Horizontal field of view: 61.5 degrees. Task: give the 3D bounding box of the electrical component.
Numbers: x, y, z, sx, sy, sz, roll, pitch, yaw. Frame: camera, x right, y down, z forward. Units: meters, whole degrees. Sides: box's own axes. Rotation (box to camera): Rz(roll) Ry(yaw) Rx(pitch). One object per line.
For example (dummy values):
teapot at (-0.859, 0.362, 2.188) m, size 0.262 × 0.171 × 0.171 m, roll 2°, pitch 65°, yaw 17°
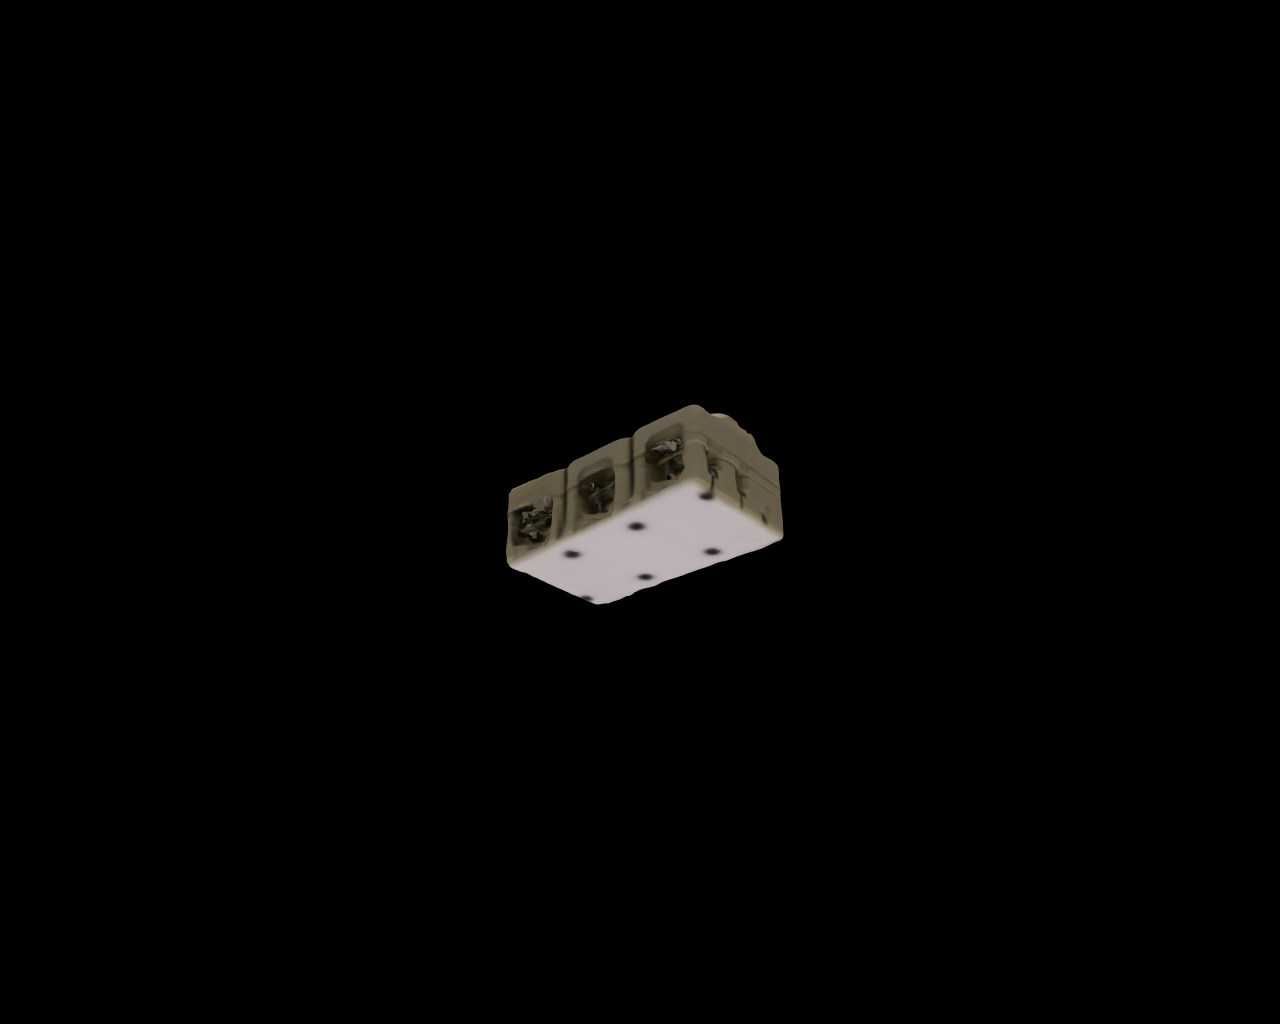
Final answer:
electrical component at (0.001, -0.003, 0.650) m, size 0.150 × 0.062 × 0.089 m, roll -22°, pitch -36°, yaw 34°
